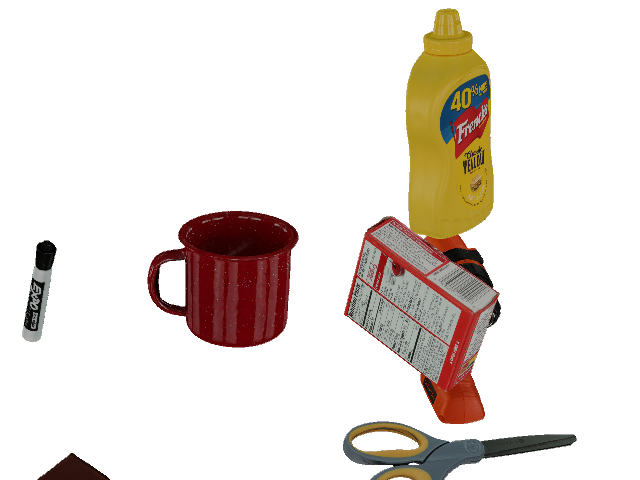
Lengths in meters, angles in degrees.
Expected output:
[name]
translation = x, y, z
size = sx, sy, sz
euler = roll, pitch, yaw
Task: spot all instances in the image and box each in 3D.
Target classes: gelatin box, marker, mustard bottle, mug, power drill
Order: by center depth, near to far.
[gelatin box]
translation = 0.060, 0.039, 0.658
size = 0.089, 0.073, 0.030
euler = 37, 48, 26
[mug]
translation = -0.077, 0.032, 0.839
size = 0.117, 0.081, 0.093
euler = -4, 25, -15
[mustard bottle]
translation = 0.113, -0.104, 0.927
size = 0.058, 0.192, 0.096
euler = 16, 32, 39
[marker]
translation = -0.275, 0.049, 1.043
size = 0.020, 0.121, 0.020
euler = 13, 35, -9
[power drill]
translation = 0.150, 0.100, 1.148
size = 0.057, 0.188, 0.184
euler = -2, 25, -6

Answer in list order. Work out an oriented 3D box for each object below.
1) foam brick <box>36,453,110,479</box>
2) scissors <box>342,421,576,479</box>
[foam brick]
translation = -0.096, 0.140, 0.453
size = 0.078, 0.051, 0.052
euler = 25, 45, 32
[scissors]
translation = 0.118, 0.189, 0.879
size = 0.201, 0.016, 0.096
euler = 6, 43, -2
